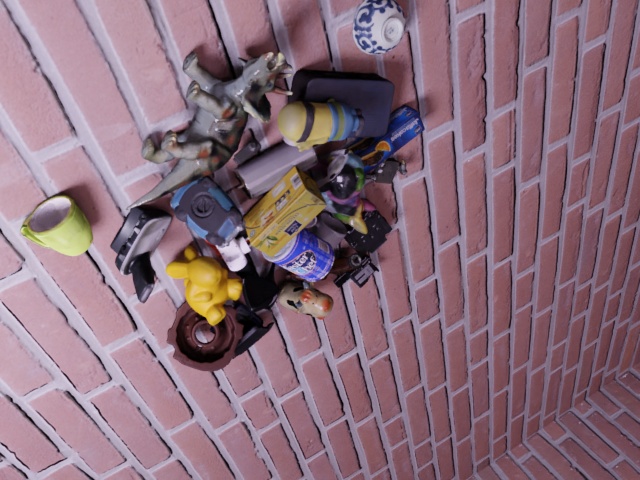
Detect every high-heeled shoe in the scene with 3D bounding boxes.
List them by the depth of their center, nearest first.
[{"bbox_3d":[-0.143,0.146,1.249,0.086,0.249,0.145,18,113,4],"label":"high-heeled shoe"}]

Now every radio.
[{"bbox_3d":[0.045,-0.291,1.157,0.229,0.073,0.131,-8,123,-29],"label":"radio"}]

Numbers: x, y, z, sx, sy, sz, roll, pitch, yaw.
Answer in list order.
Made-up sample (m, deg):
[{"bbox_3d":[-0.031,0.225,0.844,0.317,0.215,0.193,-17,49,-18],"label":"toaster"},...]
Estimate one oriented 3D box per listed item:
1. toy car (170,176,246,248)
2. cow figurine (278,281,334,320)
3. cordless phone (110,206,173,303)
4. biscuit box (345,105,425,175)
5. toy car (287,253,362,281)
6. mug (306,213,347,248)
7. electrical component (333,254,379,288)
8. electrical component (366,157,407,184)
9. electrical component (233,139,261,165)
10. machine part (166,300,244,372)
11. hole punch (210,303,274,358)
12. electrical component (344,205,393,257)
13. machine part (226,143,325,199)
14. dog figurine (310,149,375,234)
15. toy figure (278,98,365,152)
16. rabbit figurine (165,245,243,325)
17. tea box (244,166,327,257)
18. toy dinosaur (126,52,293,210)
[{"bbox_3d":[-0.221,-0.057,1.122,0.109,0.162,0.103,-50,170,2],"label":"toy car"},{"bbox_3d":[-0.036,0.144,1.329,0.127,0.195,0.085,29,77,-36],"label":"cow figurine"},{"bbox_3d":[-0.342,0.027,1.059,0.088,0.184,0.146,24,106,-36],"label":"cordless phone"},{"bbox_3d":[0.148,-0.233,1.267,0.203,0.059,0.062,-38,133,-4],"label":"biscuit box"},{"bbox_3d":[0.014,0.074,1.373,0.202,0.089,0.053,-12,91,-27],"label":"toy car"},{"bbox_3d":[-0.003,-0.004,1.320,0.109,0.081,0.107,11,124,-41],"label":"mug"},{"bbox_3d":[0.095,0.092,1.468,0.119,0.048,0.074,-40,132,-4],"label":"electrical component"},{"bbox_3d":[0.166,-0.174,1.329,0.102,0.045,0.078,7,115,-35],"label":"electrical component"},{"bbox_3d":[-0.151,-0.179,1.104,0.063,0.094,0.021,-39,98,-4],"label":"electrical component"},{"bbox_3d":[-0.269,0.219,1.260,0.179,0.056,0.179,2,82,-14],"label":"machine part"},{"bbox_3d":[-0.202,0.229,1.365,0.142,0.092,0.115,-44,161,-2],"label":"hole punch"},{"bbox_3d":[0.119,-0.025,1.396,0.115,0.058,0.134,-42,132,3],"label":"electrical component"},{"bbox_3d":[-0.094,-0.158,1.158,0.243,0.079,0.079,-30,132,-10],"label":"machine part"},{"bbox_3d":[0.069,-0.103,1.241,0.219,0.192,0.108,35,60,-35],"label":"dog figurine"},{"bbox_3d":[0.002,-0.236,1.064,0.180,0.082,0.089,-10,129,-21],"label":"toy figure"},{"bbox_3d":[-0.248,0.080,1.175,0.122,0.162,0.173,-45,168,-23],"label":"rabbit figurine"},{"bbox_3d":[-0.077,-0.059,1.129,0.169,0.098,0.068,-43,130,18],"label":"tea box"},{"bbox_3d":[-0.208,-0.207,1.035,0.192,0.131,0.404,20,115,-39],"label":"toy dinosaur"}]
